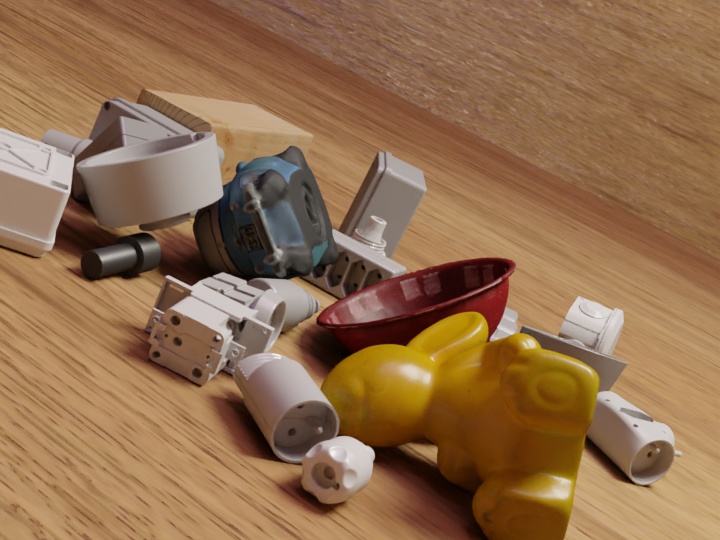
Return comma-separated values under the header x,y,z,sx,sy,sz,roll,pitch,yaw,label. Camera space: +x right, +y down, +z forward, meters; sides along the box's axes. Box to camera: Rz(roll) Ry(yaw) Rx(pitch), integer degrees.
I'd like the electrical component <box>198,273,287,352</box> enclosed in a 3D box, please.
x,y,z,sx,sy,sz,roll,pitch,yaw,label
-0.086,0.031,0.765,0.055,0.048,0.066,20,13,12,electrical component

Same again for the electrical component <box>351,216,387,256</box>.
x,y,z,sx,sy,sz,roll,pitch,yaw,label
0.006,-0.023,1.069,0.048,0.062,0.048,23,15,-6,electrical component

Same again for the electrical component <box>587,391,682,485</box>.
x,y,z,sx,sy,sz,roll,pitch,yaw,label
0.233,0.141,0.892,0.079,0.043,0.077,16,17,-29,electrical component

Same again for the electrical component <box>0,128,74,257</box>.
x,y,z,sx,sy,sz,roll,pitch,yaw,label
-0.270,-0.066,0.786,0.109,0.056,0.108,20,15,-19,electrical component

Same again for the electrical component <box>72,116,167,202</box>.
x,y,z,sx,sy,sz,roll,pitch,yaw,label
-0.201,-0.074,0.911,0.047,0.083,0.075,11,58,-43,electrical component

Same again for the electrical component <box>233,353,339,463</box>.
x,y,z,sx,sy,sz,roll,pitch,yaw,label
-0.048,0.078,0.661,0.043,0.043,0.081,16,17,-32,electrical component

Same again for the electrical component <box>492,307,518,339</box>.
x,y,z,sx,sy,sz,roll,pitch,yaw,label
0.096,0.056,0.957,0.074,0.052,0.138,25,14,3,electrical component

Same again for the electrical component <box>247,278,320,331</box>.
x,y,z,sx,sy,sz,roll,pitch,yaw,label
-0.059,0.027,0.829,0.040,0.040,0.078,34,17,32,electrical component

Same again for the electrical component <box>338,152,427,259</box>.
x,y,z,sx,sy,sz,roll,pitch,yaw,label
0.022,-0.061,1.141,0.056,0.108,0.108,26,14,-6,electrical component

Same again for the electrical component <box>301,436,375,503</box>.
x,y,z,sx,sy,sz,roll,pitch,yaw,label
-0.008,0.113,0.622,0.035,0.035,0.061,30,13,20,electrical component

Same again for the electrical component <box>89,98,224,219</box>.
x,y,z,sx,sy,sz,roll,pitch,yaw,label
-0.194,-0.103,0.997,0.113,0.078,0.057,30,12,20,electrical component

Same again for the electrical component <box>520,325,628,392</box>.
x,y,z,sx,sy,sz,roll,pitch,yaw,label
0.187,0.084,0.980,0.099,0.064,0.099,23,14,-6,electrical component

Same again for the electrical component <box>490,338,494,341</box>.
x,y,z,sx,sy,sz,roll,pitch,yaw,label
0.128,0.101,0.840,0.089,0.055,0.050,25,15,2,electrical component

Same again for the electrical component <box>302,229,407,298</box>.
x,y,z,sx,sy,sz,roll,pitch,yaw,label
0.000,0.000,1.009,0.083,0.047,0.076,28,14,16,electrical component

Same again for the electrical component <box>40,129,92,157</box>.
x,y,z,sx,sy,sz,roll,pitch,yaw,label
-0.261,-0.103,0.966,0.046,0.040,0.040,21,14,8,electrical component

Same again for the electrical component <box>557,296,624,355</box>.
x,y,z,sx,sy,sz,roll,pitch,yaw,label
0.227,0.069,1.070,0.051,0.080,0.080,24,14,17,electrical component

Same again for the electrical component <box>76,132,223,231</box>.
x,y,z,sx,sy,sz,roll,pitch,yaw,label
-0.158,-0.064,0.830,0.108,0.060,0.108,-11,15,3,electrical component

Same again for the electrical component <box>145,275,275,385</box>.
x,y,z,sx,sy,sz,roll,pitch,yaw,label
-0.103,0.042,0.703,0.081,0.042,0.064,25,18,6,electrical component
